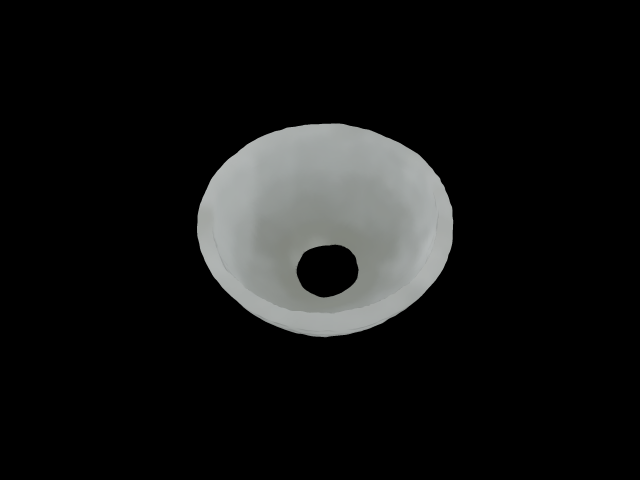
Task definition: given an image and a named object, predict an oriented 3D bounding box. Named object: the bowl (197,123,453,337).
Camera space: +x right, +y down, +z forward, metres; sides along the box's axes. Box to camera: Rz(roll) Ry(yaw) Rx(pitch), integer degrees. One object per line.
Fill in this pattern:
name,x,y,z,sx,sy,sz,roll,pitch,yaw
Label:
bowl,0.004,0.001,0.400,0.167,0.075,0.167,0,55,0
